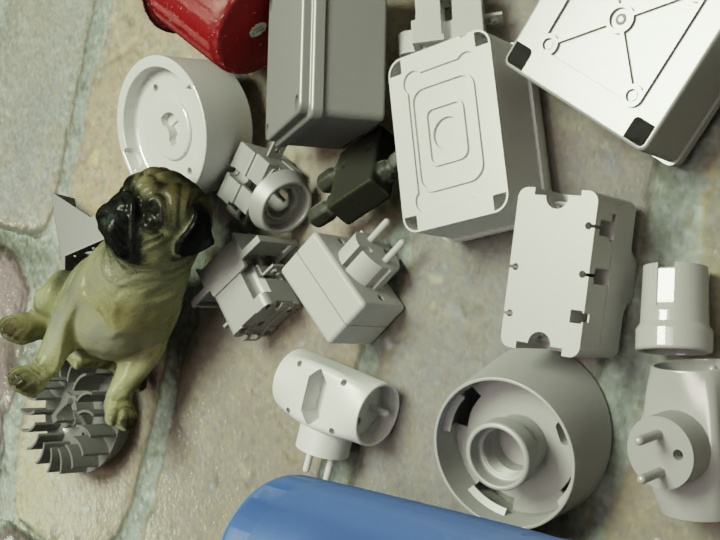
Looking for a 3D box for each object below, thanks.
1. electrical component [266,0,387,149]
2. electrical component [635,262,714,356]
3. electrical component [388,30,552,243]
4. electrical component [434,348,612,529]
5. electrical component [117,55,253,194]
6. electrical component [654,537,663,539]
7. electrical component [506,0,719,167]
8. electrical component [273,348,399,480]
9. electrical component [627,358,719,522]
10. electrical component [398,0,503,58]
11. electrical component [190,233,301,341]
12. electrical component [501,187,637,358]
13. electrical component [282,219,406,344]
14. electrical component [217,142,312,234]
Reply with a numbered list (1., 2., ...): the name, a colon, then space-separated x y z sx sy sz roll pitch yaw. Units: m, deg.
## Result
1. electrical component: -0.023 -0.141 0.706 0.109 0.056 0.108 166 106 -73
2. electrical component: 0.169 0.021 0.577 0.040 0.040 0.046 -4 78 39
3. electrical component: 0.068 -0.079 0.655 0.078 0.057 0.113 -13 78 38
4. electrical component: 0.094 0.099 0.628 0.099 0.064 0.099 8 103 34
5. electrical component: -0.126 -0.107 0.807 0.108 0.060 0.108 12 108 42
6. electrical component: 0.179 0.167 0.549 0.077 0.047 0.065 31 105 37
7. electrical component: 0.155 -0.131 0.590 0.109 0.056 0.108 42 111 33
8. electrical component: -0.021 0.101 0.718 0.077 0.043 0.079 19 98 39
9. electrical component: 0.161 0.088 0.543 0.044 0.079 0.077 -1 94 46
10. electrical component: 0.056 -0.163 0.677 0.066 0.048 0.055 -5 77 10
11. electrical component: -0.078 0.013 0.775 0.081 0.042 0.063 -42 65 29
12. electrical component: 0.120 0.002 0.606 0.050 0.056 0.089 8 91 39
13. electrical component: 0.000 0.000 0.709 0.076 0.047 0.065 -48 61 24
14. electrical component: -0.066 -0.057 0.770 0.055 0.048 0.066 42 111 42
